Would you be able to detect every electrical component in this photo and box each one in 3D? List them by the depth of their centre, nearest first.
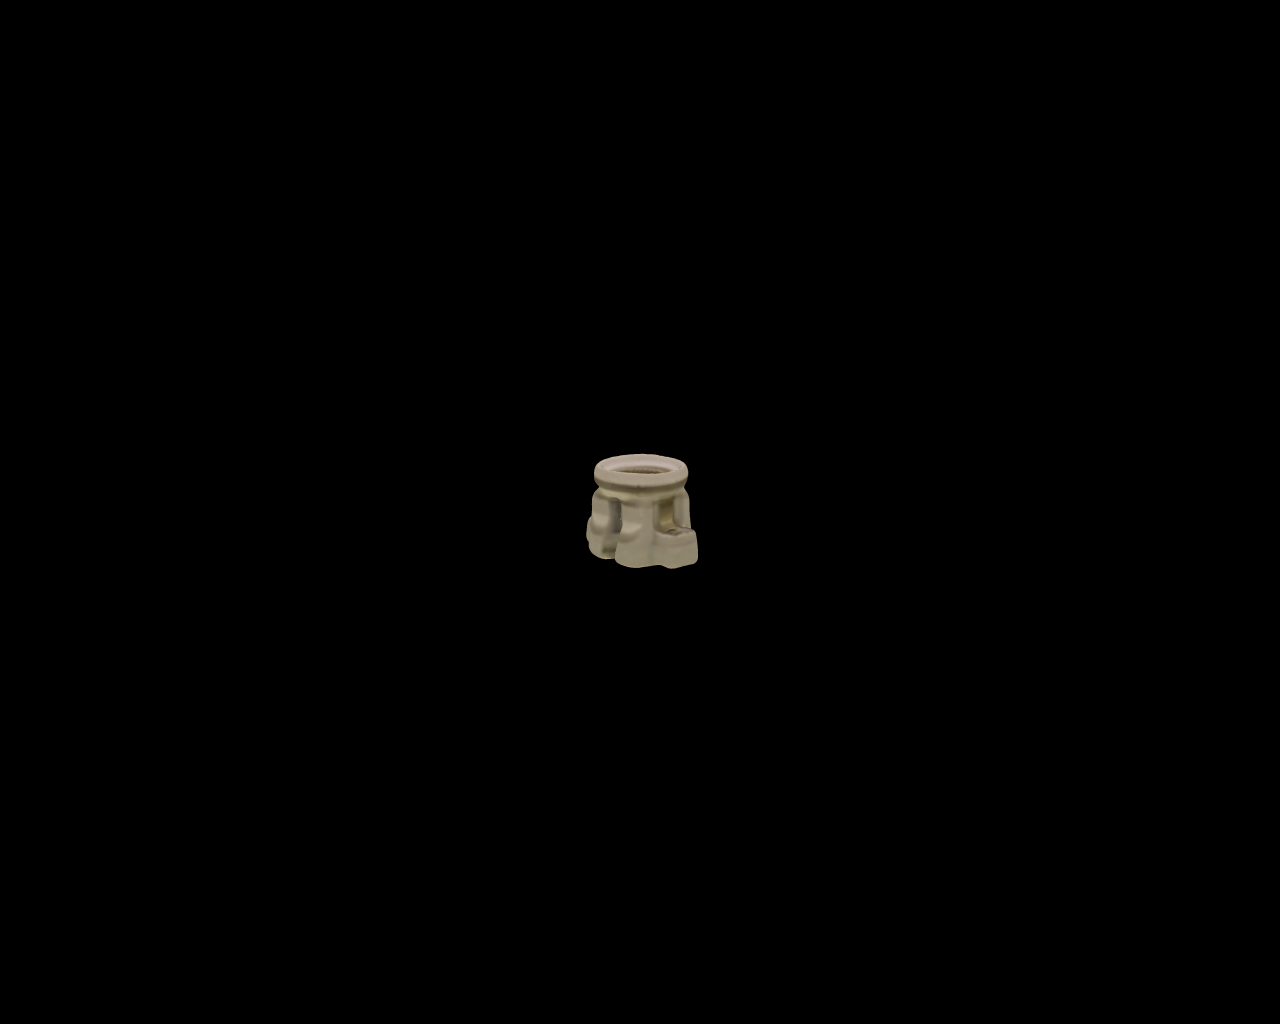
[{"bbox_3d":[0.001,-0.003,0.650,0.058,0.057,0.078,-14,20,-42],"label":"electrical component"}]
